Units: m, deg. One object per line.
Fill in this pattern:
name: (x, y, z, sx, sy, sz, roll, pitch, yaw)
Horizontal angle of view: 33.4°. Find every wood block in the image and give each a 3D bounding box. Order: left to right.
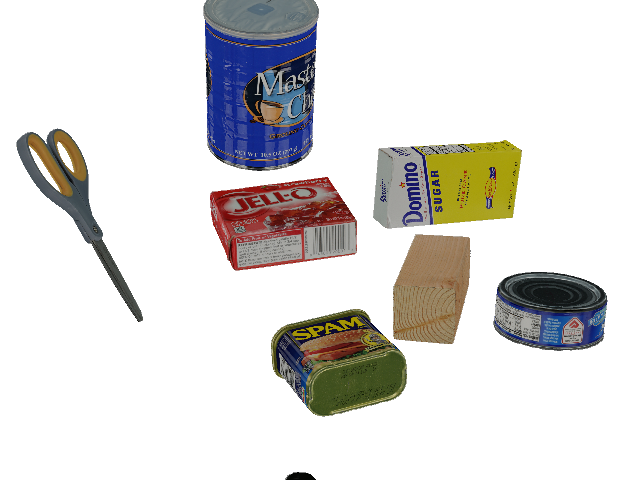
wood block: (0.172, 0.070, 1.620, 0.091, 0.090, 0.206, 4, 22, 13)

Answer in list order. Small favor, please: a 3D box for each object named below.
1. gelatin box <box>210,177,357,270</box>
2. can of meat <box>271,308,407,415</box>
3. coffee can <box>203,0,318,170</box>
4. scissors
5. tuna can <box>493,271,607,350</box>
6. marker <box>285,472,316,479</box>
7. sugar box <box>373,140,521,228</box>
gelatin box: (-0.027, -0.013, 0.738, 0.089, 0.030, 0.073, -8, 28, -13)
can of meat: (0.017, 0.111, 0.969, 0.102, 0.057, 0.084, -12, 25, -20)
coffee can: (-0.055, -0.151, 0.987, 0.103, 0.140, 0.103, 2, 37, -2)
scissors: (-0.216, -0.024, 1.008, 0.016, 0.201, 0.096, -24, 26, 19)
tuna can: (0.180, 0.054, 0.834, 0.086, 0.034, 0.086, 1, 18, -1)
marker: (-0.030, 0.127, 0.420, 0.020, 0.020, 0.121, 0, 19, 26)
sugar box: (0.155, -0.069, 1.300, 0.176, 0.093, 0.048, -7, 25, -22)
